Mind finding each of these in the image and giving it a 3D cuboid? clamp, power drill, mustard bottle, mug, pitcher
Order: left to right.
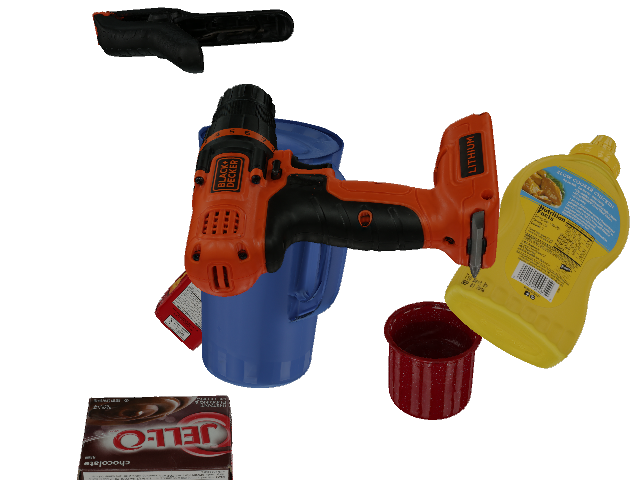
[{"bbox_3d":[-0.108,-0.166,0.848,0.172,0.039,0.120,21,29,41],"label":"clamp"},{"bbox_3d":[-0.047,0.016,1.002,0.145,0.243,0.149,5,21,1],"label":"pitcher"},{"bbox_3d":[0.014,-0.040,0.665,0.187,0.057,0.184,-2,43,5],"label":"power drill"},{"bbox_3d":[0.115,0.114,1.041,0.093,0.081,0.117,26,42,35],"label":"mug"},{"bbox_3d":[0.175,-0.006,0.792,0.096,0.191,0.058,32,-26,4],"label":"mustard bottle"}]

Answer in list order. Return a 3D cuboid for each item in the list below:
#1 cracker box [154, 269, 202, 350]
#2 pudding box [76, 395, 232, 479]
[{"bbox_3d":[-0.083,0.008,1.231,0.214,0.072,0.164,-45,5,26],"label":"cracker box"},{"bbox_3d":[-0.123,0.158,0.810,0.113,0.039,0.090,-2,26,-5],"label":"pudding box"}]
